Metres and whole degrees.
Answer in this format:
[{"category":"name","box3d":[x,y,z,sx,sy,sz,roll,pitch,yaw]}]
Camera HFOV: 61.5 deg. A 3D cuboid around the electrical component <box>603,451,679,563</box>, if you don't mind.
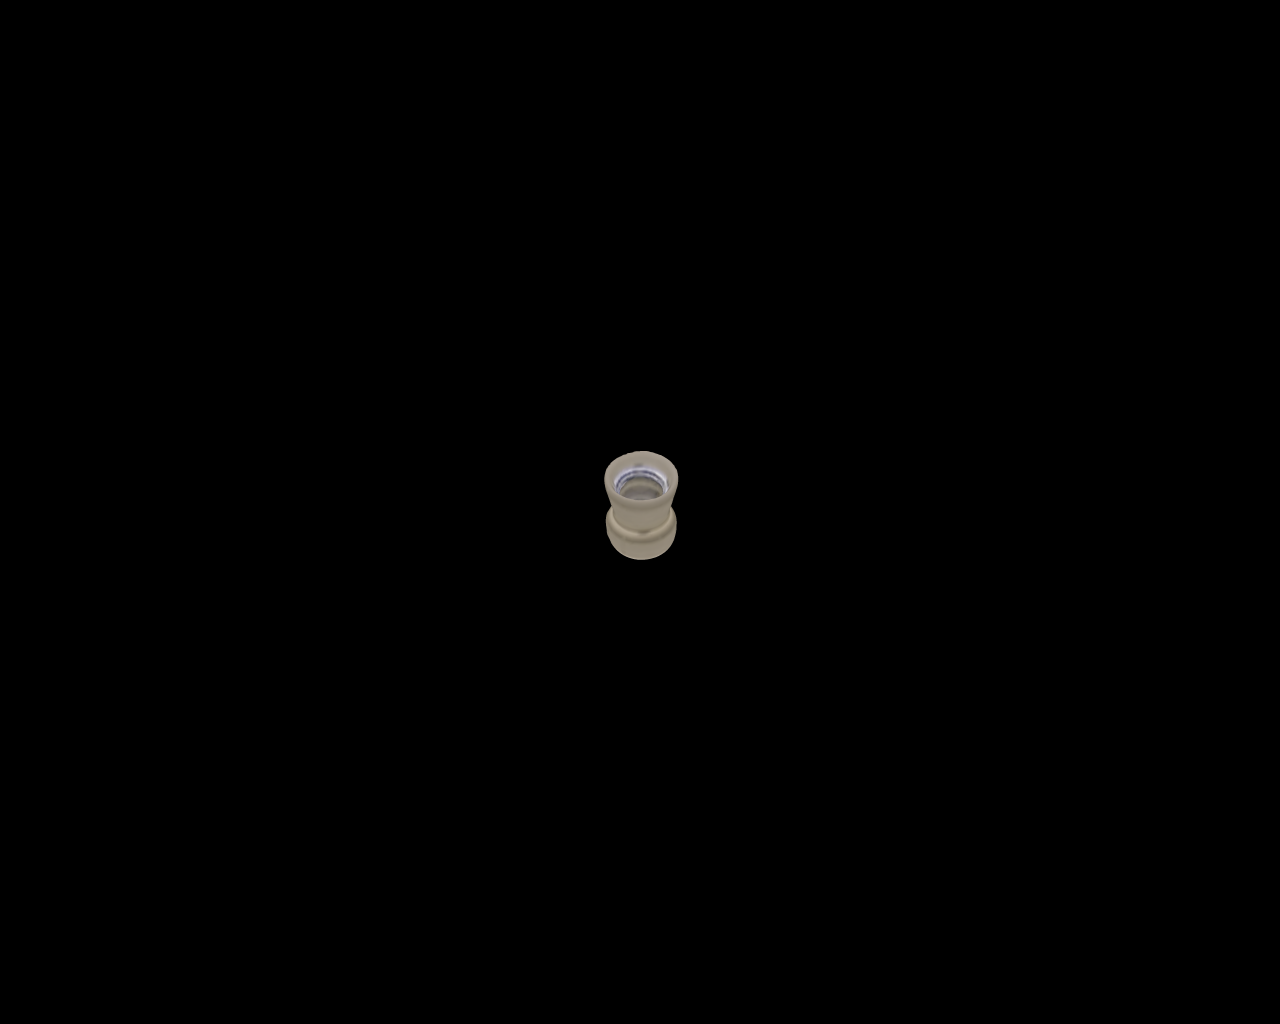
[{"category":"electrical component","box3d":[0.001,-0.003,0.650,0.045,0.045,0.055,0,-44,0]}]
